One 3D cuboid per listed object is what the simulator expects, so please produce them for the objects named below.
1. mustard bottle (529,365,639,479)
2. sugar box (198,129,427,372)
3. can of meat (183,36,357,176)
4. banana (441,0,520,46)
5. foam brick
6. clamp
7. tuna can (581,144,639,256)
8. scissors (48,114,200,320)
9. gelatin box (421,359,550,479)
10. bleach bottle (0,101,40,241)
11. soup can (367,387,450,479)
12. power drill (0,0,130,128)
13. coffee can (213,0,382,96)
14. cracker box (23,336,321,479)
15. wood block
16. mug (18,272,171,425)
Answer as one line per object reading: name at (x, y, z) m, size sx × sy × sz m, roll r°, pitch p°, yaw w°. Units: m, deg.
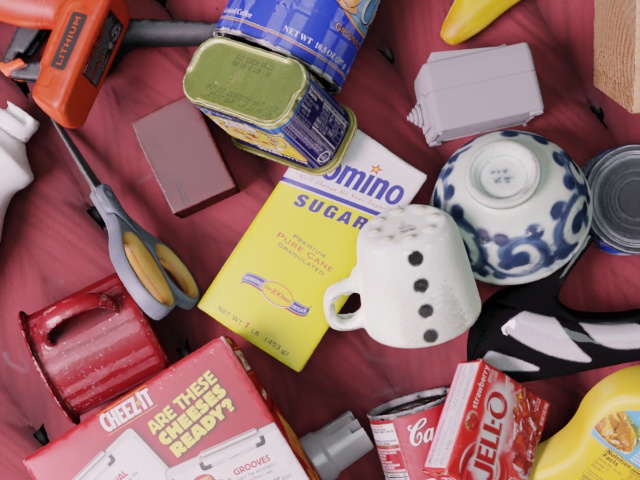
mustard bottle at (0.222, 0.145, 0.761) m, size 0.096 × 0.058 × 0.192 m, roll 33°, pitch 117°, yaw -9°
sugar box at (-0.005, 0.001, 0.803) m, size 0.093 × 0.048 × 0.176 m, roll 33°, pitch 89°, yaw -1°
can of meat at (-0.037, -0.096, 0.758) m, size 0.102 × 0.083 × 0.057 m, roll 22°, pitch 82°, yaw 30°
banana at (0.183, -0.203, 0.817) m, size 0.197 × 0.037 × 0.069 m, roll -13°, pitch 88°, yaw -2°
foam brick at (-0.100, -0.062, 0.798) m, size 0.053 × 0.051 × 0.078 m, roll -24°, pitch 90°, yaw -1°
clamp at (-0.156, -0.161, 0.805) m, size 0.171 × 0.039 × 0.120 m, roll -39°, pitch 85°, yaw 2°
tuna can at (0.238, -0.030, 0.817) m, size 0.086 × 0.034 × 0.086 m, roll 0°, pitch 89°, yaw -2°
scissors at (-0.147, -0.020, 0.805) m, size 0.016 × 0.096 × 0.202 m, roll -38°, pitch 60°, yaw 14°
gelatin box at (0.120, 0.140, 0.760) m, size 0.073 × 0.030 × 0.089 m, roll 33°, pitch 65°, yaw -24°
bleach bottle at (-0.284, 0.012, 0.786) m, size 0.102 × 0.068 × 0.251 m, roll 35°, pitch 86°, yaw -2°
soup can at (0.081, 0.168, 0.791) m, size 0.068 × 0.068 × 0.102 m, roll -16°, pitch 89°, yaw -2°
power drill at (-0.245, -0.147, 0.760) m, size 0.188 × 0.057 × 0.184 m, roll 23°, pitch 86°, yaw 7°
coffee can at (-0.002, -0.191, 0.778) m, size 0.103 × 0.103 × 0.140 m, roll 25°, pitch 88°, yaw -1°
cracker box at (-0.077, 0.199, 0.748) m, size 0.164 × 0.072 × 0.214 m, roll -32°, pitch 85°, yaw -2°
wood block at (0.316, -0.155, 0.782) m, size 0.206 × 0.091 × 0.090 m, roll -6°, pitch 111°, yaw -2°
mug at (-0.162, 0.069, 0.765) m, size 0.081 × 0.117 × 0.093 m, roll -27°, pitch 61°, yaw -7°
